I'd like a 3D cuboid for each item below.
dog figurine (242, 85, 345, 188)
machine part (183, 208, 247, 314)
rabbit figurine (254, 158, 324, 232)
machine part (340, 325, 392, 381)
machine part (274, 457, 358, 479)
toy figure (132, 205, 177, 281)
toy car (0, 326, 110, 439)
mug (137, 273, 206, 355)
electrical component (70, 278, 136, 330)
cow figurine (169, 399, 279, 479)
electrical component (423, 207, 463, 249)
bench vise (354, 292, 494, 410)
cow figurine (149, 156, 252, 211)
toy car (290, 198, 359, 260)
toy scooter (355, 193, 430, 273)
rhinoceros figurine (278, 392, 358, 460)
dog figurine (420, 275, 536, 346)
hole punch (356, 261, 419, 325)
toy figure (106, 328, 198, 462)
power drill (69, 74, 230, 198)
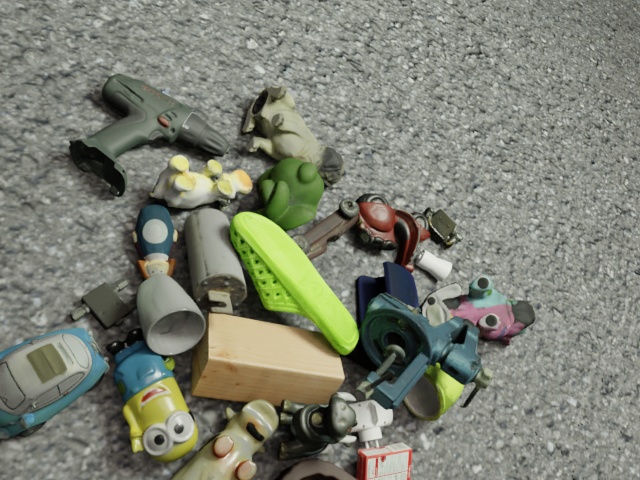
[{"bbox_3d":[-0.041,-0.200,1.048,0.190,0.121,0.172,26,50,-36],"label":"dog figurine"},{"bbox_3d":[-0.163,0.027,0.824,0.079,0.079,0.243,6,33,-25],"label":"machine part"},{"bbox_3d":[-0.063,-0.048,0.929,0.121,0.159,0.170,40,69,-16],"label":"rabbit figurine"},{"bbox_3d":[0.075,0.193,0.927,0.139,0.039,0.084,32,46,7],"label":"machine part"},{"bbox_3d":[-0.007,0.409,0.770,0.179,0.056,0.179,12,60,-22],"label":"machine part"},{"bbox_3d":[-0.257,0.023,0.836,0.064,0.057,0.154,-13,69,9],"label":"toy figure"},{"bbox_3d":[-0.351,0.171,0.681,0.162,0.103,0.109,-28,82,-33],"label":"toy car"},{"bbox_3d":[-0.211,0.103,0.767,0.081,0.109,0.107,-38,48,-2],"label":"mug"},{"bbox_3d":[-0.312,0.098,0.787,0.063,0.021,0.094,50,54,2],"label":"electrical component"},{"bbox_3d":[-0.131,0.301,0.734,0.085,0.127,0.195,45,68,0],"label":"cow figurine"},{"bbox_3d":[0.256,-0.026,1.134,0.078,0.045,0.102,-37,86,-34],"label":"electrical component"},{"bbox_3d":[0.138,0.182,0.805,0.224,0.128,0.240,42,39,14],"label":"bench vise"},{"bbox_3d":[-0.197,-0.083,0.907,0.167,0.098,0.068,1,60,-48],"label":"cow figurine"},{"bbox_3d":[-0.002,-0.003,0.959,0.053,0.089,0.202,48,53,6],"label":"toy car"},{"bbox_3d":[0.140,-0.008,1.048,0.184,0.075,0.135,18,60,-24],"label":"toy scooter"},{"bbox_3d":[-0.004,0.269,0.762,0.112,0.190,0.073,9,59,-11],"label":"rhinoceros figurine"},{"bbox_3d":[0.310,0.155,1.043,0.219,0.192,0.108,32,43,-54],"label":"dog figurine"},{"bbox_3d":[0.138,0.107,0.980,0.116,0.092,0.142,12,58,-26],"label":"hole punch"},{"bbox_3d":[-0.227,0.213,0.739,0.082,0.089,0.180,-35,72,2],"label":"toy figure"},{"bbox_3d":[-0.290,-0.167,0.898,0.232,0.086,0.207,37,58,-5],"label":"power drill"}]
